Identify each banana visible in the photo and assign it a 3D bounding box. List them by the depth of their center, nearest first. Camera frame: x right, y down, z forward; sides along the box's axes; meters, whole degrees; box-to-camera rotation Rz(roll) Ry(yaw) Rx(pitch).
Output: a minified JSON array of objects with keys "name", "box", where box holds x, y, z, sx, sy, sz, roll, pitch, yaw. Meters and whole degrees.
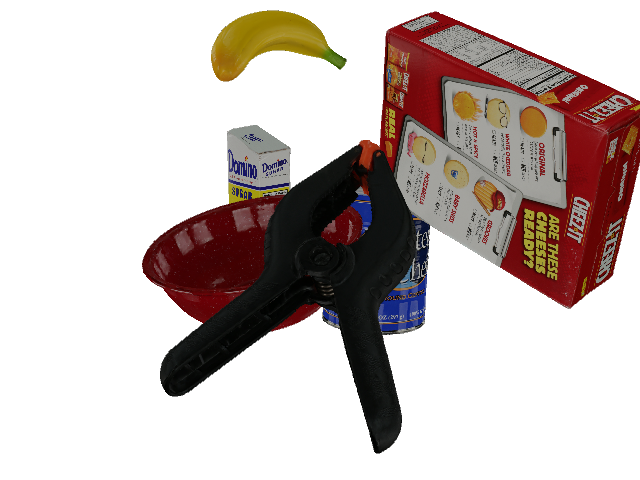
[{"name":"banana","box":[-0.047,-0.182,0.978,0.070,0.037,0.197,41,32,20]}]

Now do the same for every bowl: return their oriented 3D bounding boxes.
[{"name":"bowl","box":[-0.044,0.022,0.778,0.162,0.055,0.162,-10,24,4]}]

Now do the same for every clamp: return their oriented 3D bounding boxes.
[{"name":"clamp","box":[0.010,0.026,0.537,0.120,0.171,0.039,23,-26,15]}]

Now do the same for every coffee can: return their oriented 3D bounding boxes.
[{"name":"coffee can","box":[0.054,0.009,1.032,0.103,0.140,0.103,2,14,-1]}]

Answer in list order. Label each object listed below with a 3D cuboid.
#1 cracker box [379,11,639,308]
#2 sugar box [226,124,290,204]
[{"name":"cracker box","box":[0.146,-0.070,0.860,0.072,0.164,0.214,-30,47,-34]},{"name":"sugar box","box":[-0.071,-0.034,1.218,0.048,0.176,0.093,-14,27,-24]}]
